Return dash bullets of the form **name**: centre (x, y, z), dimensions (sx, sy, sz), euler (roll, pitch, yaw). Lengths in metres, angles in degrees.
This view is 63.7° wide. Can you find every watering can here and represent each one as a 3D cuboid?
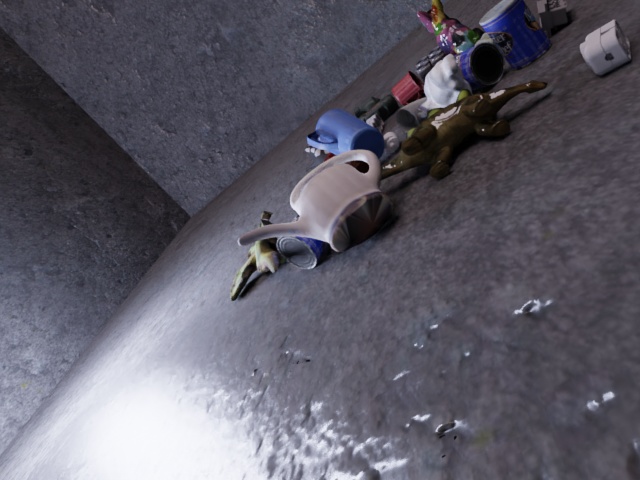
- **watering can**: centre (0.003, -0.054, 1.073), dimensions (0.349, 0.102, 0.228), euler (-40, 47, -5)

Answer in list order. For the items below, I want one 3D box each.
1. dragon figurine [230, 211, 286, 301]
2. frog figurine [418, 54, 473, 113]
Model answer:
- **dragon figurine**: centre (-0.161, 0.068, 1.360), dimensions (0.240, 0.122, 0.417), euler (-56, 10, 18)
- **frog figurine**: centre (0.307, -0.375, 1.227), dimensions (0.123, 0.155, 0.140), euler (-17, 46, -15)
